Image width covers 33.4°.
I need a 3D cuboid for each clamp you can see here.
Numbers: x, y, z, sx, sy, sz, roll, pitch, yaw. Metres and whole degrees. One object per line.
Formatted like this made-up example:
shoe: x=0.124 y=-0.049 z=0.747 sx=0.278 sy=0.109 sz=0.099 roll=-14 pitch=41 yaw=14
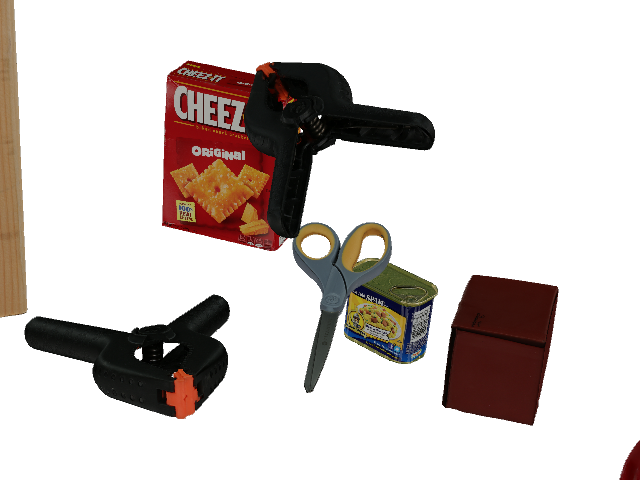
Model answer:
clamp: x=-0.115 y=0.080 z=0.787 sx=0.164 sy=0.036 sz=0.210 roll=-9 pitch=14 yaw=-26
clamp: x=0.004 y=-0.080 z=0.723 sx=0.120 sy=0.039 sz=0.171 roll=-24 pitch=43 yaw=1

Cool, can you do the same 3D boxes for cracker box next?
cracker box: x=-0.115 y=-0.105 z=1.365 sx=0.164 sy=0.214 sz=0.072 roll=14 pitch=29 yaw=14

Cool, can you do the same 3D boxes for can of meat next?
can of meat: x=0.075 y=0.079 z=1.185 sx=0.102 sy=0.084 sz=0.057 roll=26 pitch=34 yaw=34

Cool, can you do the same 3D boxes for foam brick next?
foam brick: x=0.103 y=0.059 z=0.607 sx=0.053 sy=0.051 sz=0.078 roll=9 pitch=23 yaw=15

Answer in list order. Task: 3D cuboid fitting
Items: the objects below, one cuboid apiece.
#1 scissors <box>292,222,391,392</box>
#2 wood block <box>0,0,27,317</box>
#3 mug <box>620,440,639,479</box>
scissors: x=-0.005 y=0.044 z=0.900 sx=0.096 sy=0.016 sz=0.201 roll=18 pitch=44 yaw=20
wood block: x=-0.223 y=-0.062 z=0.600 sx=0.090 sy=0.206 sz=0.090 roll=-8 pitch=26 yaw=-27
mug: x=0.152 y=0.118 z=0.351 sx=0.117 sy=0.081 sz=0.093 roll=5 pitch=38 yaw=8
